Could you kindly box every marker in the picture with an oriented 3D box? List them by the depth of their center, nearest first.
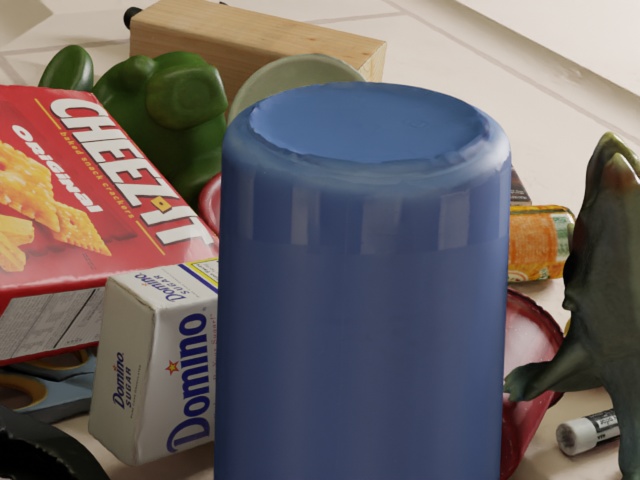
[{"bbox_3d":[0.193,0.104,0.637,0.120,0.020,0.020,-10,35,-27],"label":"marker"}]

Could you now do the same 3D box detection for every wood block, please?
[{"bbox_3d":[-0.056,-0.144,0.938,0.206,0.091,0.090,15,31,14],"label":"wood block"}]

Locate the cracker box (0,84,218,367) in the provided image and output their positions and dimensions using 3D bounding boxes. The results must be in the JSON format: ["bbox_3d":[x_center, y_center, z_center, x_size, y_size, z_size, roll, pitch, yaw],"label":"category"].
[{"bbox_3d":[-0.171,-0.017,0.605,0.164,0.072,0.213,48,25,19],"label":"cracker box"}]

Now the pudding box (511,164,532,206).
[{"bbox_3d":[0.101,-0.038,0.841,0.113,0.039,0.090,3,30,-6],"label":"pudding box"}]

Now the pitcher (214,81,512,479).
[{"bbox_3d":[0.015,0.058,0.457,0.149,0.243,0.144,23,34,38],"label":"pitcher"}]

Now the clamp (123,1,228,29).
[{"bbox_3d":[-0.108,-0.202,1.077,0.120,0.039,0.172,-22,46,-32],"label":"clamp"}]

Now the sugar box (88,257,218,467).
[{"bbox_3d":[-0.036,0.054,0.575,0.048,0.093,0.175,29,29,36],"label":"sugar box"}]

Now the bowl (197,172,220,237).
[{"bbox_3d":[-0.005,0.001,0.735,0.162,0.055,0.162,5,30,-3],"label":"bowl"}]

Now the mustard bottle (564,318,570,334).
[{"bbox_3d":[0.227,0.050,0.699,0.191,0.058,0.096,-14,37,-31],"label":"mustard bottle"}]

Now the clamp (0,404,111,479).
[{"bbox_3d":[-0.177,0.099,0.501,0.210,0.036,0.164,34,18,17],"label":"clamp"}]

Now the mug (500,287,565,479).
[{"bbox_3d":[0.073,0.075,0.584,0.117,0.093,0.081,41,41,2],"label":"mug"}]

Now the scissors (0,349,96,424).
[{"bbox_3d":[-0.118,0.095,0.591,0.202,0.016,0.096,20,34,21],"label":"scissors"}]
